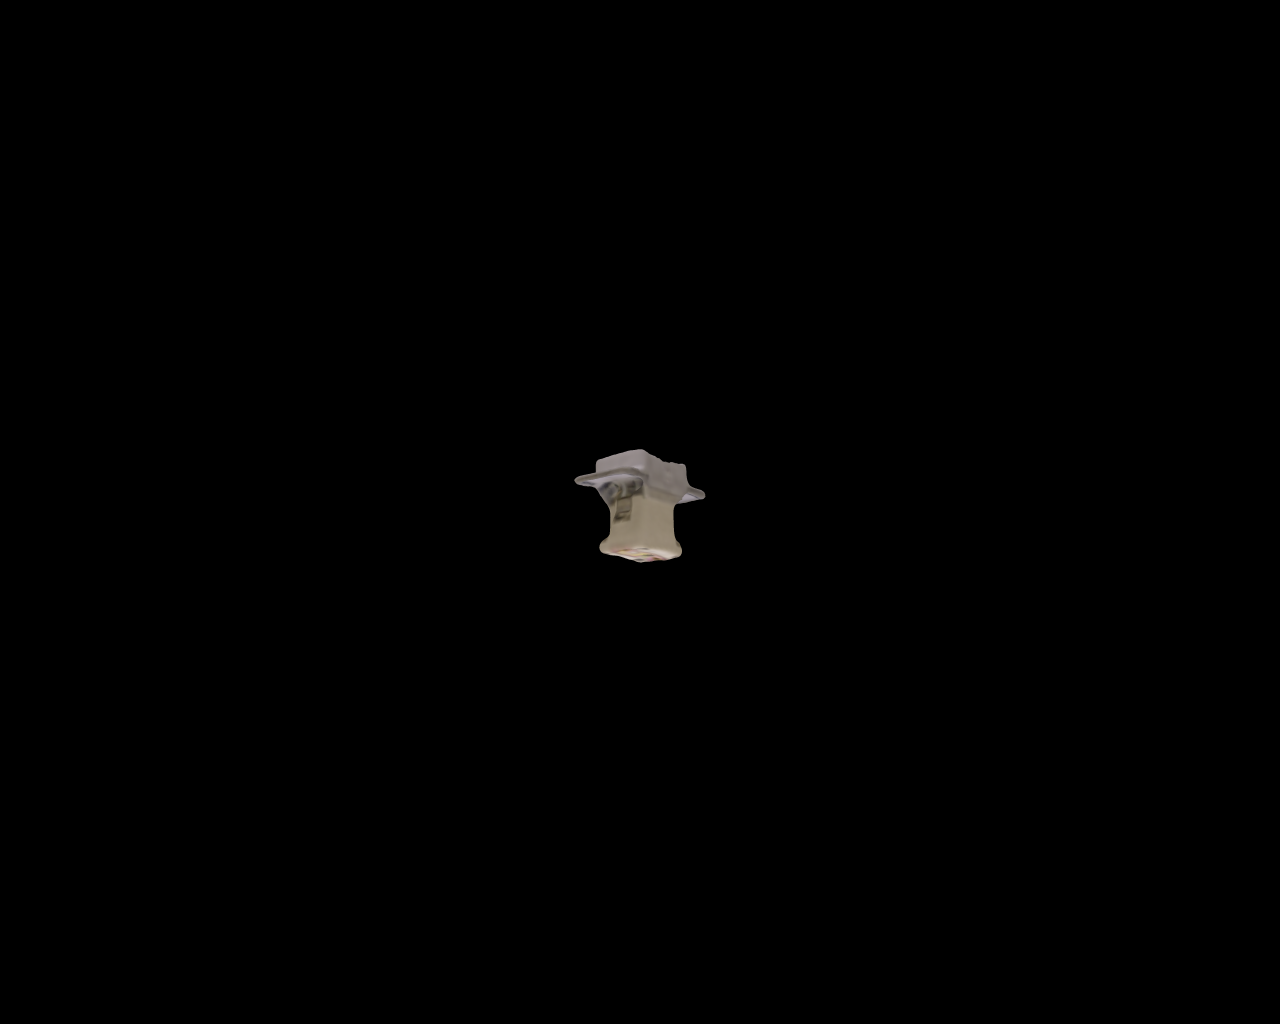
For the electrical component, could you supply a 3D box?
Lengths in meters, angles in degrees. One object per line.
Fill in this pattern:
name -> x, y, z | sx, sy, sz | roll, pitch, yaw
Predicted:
electrical component -> 0.001, -0.003, 0.650 | 0.042, 0.064, 0.081 | -11, -17, 38
